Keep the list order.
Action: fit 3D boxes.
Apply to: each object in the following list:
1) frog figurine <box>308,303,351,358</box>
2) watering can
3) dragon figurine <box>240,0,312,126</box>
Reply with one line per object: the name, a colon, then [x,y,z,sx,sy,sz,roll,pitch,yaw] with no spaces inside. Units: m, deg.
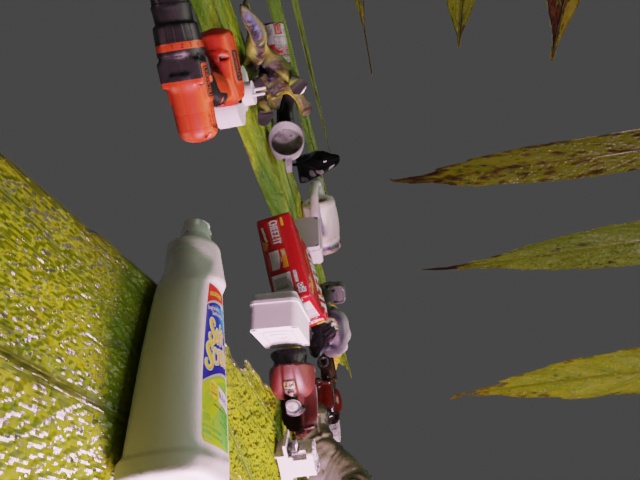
frog figurine: [0.031,0.235,1.354,0.139,0.122,0.159,63,14,13]
watering can: [0.005,-0.081,1.604,0.352,0.104,0.222,-77,158,-75]
dragon figurine: [-0.123,-0.379,1.042,0.402,0.122,0.247,73,-7,-64]
